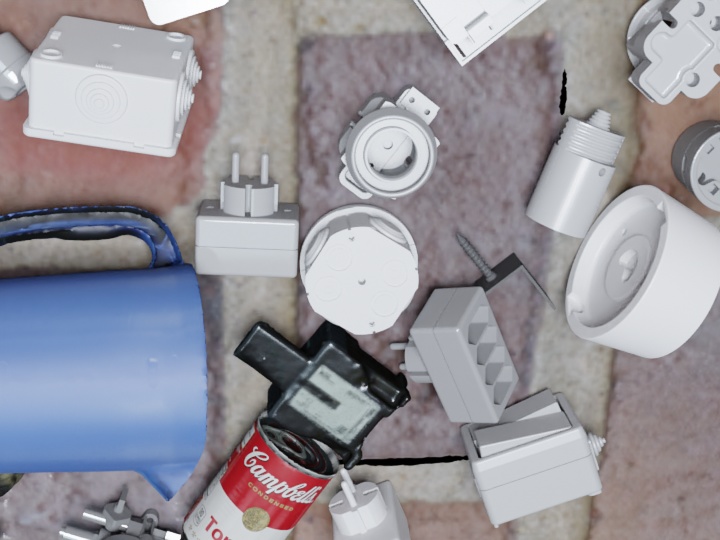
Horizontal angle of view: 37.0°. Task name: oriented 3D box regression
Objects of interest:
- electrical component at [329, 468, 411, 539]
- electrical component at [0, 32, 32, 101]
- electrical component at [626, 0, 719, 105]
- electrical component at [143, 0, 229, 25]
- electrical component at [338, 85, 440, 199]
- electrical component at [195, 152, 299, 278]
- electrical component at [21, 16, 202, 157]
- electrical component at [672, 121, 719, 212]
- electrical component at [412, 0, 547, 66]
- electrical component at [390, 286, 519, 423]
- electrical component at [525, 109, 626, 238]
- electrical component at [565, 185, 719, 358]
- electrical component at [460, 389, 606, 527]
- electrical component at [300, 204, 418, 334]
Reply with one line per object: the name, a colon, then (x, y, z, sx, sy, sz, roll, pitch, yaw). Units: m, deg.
electrical component: (0.002, 0.175, 0.756, 0.047, 0.083, 0.075, -22, 107, 4)
electrical component: (-0.231, -0.137, 0.670, 0.035, 0.035, 0.061, -40, 103, 9)
electrical component: (0.202, -0.144, 0.679, 0.058, 0.057, 0.078, 40, 102, -14)
electrical component: (-0.066, -0.212, 0.641, 0.150, 0.061, 0.089, -17, 108, 2)
electrical component: (0.019, -0.078, 0.690, 0.058, 0.057, 0.078, 36, 102, -13)
electrical component: (-0.073, -0.039, 0.703, 0.066, 0.047, 0.076, 2, 107, -4)
electrical component: (-0.148, -0.113, 0.649, 0.100, 0.099, 0.048, 8, 120, -6)
electrical component: (0.237, -0.070, 0.710, 0.055, 0.047, 0.055, -1, 108, -3)
electrical component: (0.089, -0.192, 0.655, 0.121, 0.063, 0.078, -37, 106, 8)
electrical component: (0.056, 0.059, 0.739, 0.076, 0.047, 0.083, -4, 124, 34)
electrical component: (0.144, -0.067, 0.708, 0.043, 0.043, 0.081, 19, 105, -9)
electrical component: (0.191, 0.006, 0.703, 0.060, 0.108, 0.108, 23, 105, -16)
electrical component: (0.125, 0.127, 0.758, 0.096, 0.061, 0.061, -19, 107, 3)
electrical component: (0.000, 0.000, 0.717, 0.080, 0.051, 0.080, -1, 108, -3)
